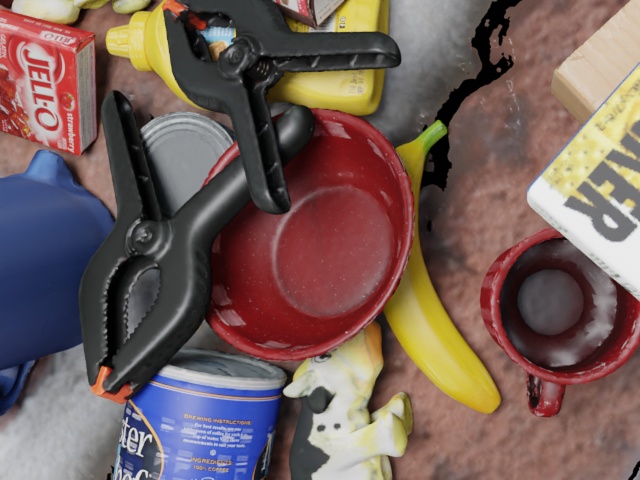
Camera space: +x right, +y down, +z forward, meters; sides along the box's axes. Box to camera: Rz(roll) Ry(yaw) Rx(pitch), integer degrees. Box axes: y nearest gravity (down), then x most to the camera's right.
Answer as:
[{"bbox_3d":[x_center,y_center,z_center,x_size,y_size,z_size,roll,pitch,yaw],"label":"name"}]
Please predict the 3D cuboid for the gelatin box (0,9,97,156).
[{"bbox_3d":[-0.194,-0.110,0.744,0.073,0.030,0.089,17,131,11],"label":"gelatin box"}]

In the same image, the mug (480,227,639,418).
[{"bbox_3d":[0.143,0.051,0.659,0.093,0.081,0.117,5,89,0],"label":"mug"}]

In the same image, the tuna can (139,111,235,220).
[{"bbox_3d":[-0.091,-0.045,0.741,0.086,0.033,0.086,0,89,12],"label":"tuna can"}]

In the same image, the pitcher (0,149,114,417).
[{"bbox_3d":[-0.220,0.036,0.662,0.145,0.242,0.149,-31,90,9],"label":"pitcher"}]

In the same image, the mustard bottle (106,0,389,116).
[{"bbox_3d":[-0.052,-0.134,0.720,0.192,0.058,0.096,3,77,12],"label":"mustard bottle"}]

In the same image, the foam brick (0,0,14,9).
[{"bbox_3d":[-0.245,-0.216,0.766,0.078,0.053,0.051,44,98,10],"label":"foam brick"}]

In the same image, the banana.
[{"bbox_3d":[0.067,0.022,0.705,0.070,0.037,0.198,-11,87,12],"label":"banana"}]

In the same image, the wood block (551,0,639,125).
[{"bbox_3d":[0.243,-0.051,0.642,0.091,0.090,0.206,-42,81,8],"label":"wood block"}]

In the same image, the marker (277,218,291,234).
[{"bbox_3d":[-0.040,0.001,0.737,0.121,0.020,0.020,-28,84,10],"label":"marker"}]

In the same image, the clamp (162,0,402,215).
[{"bbox_3d":[-0.031,-0.108,0.637,0.120,0.039,0.172,-42,60,6],"label":"clamp"}]

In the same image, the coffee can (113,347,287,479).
[{"bbox_3d":[-0.084,0.148,0.703,0.103,0.102,0.140,10,92,12],"label":"coffee can"}]

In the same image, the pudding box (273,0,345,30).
[{"bbox_3d":[-0.006,-0.196,0.689,0.090,0.039,0.113,28,66,27],"label":"pudding box"}]

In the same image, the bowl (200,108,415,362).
[{"bbox_3d":[-0.004,0.001,0.676,0.162,0.055,0.162,-9,72,27],"label":"bowl"}]

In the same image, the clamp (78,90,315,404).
[{"bbox_3d":[-0.091,-0.001,0.666,0.165,0.036,0.210,1,71,30],"label":"clamp"}]
